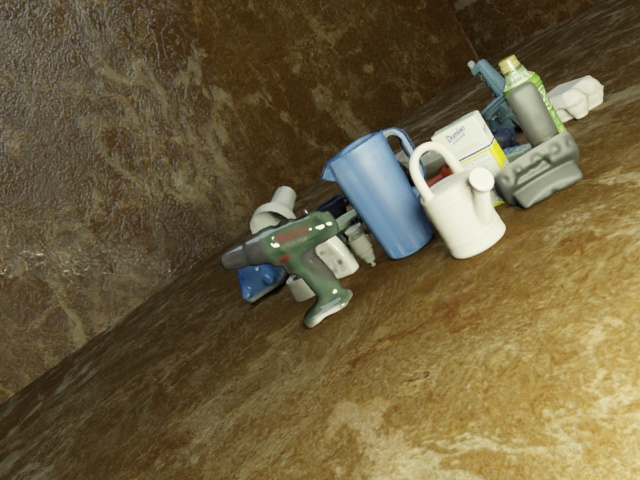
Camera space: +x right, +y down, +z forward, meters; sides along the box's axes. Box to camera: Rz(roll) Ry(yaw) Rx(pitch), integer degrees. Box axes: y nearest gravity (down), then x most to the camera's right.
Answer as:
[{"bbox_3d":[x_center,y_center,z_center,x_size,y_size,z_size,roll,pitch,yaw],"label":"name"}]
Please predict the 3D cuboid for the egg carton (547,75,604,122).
[{"bbox_3d":[0.570,-0.318,1.314,0.107,0.069,0.150,-36,11,-14],"label":"egg carton"}]

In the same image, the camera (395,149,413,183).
[{"bbox_3d":[0.225,-0.195,1.691,0.137,0.101,0.142,-41,13,-32],"label":"camera"}]

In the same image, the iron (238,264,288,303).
[{"bbox_3d":[-0.172,0.067,1.590,0.118,0.141,0.258,-32,11,10],"label":"iron"}]

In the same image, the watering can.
[{"bbox_3d":[0.221,-0.077,0.941,0.172,0.194,0.101,-22,16,45],"label":"watering can"}]

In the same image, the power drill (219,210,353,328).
[{"bbox_3d":[-0.045,0.057,1.091,0.229,0.208,0.075,-33,11,1],"label":"power drill"}]

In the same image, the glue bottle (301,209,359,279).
[{"bbox_3d":[0.011,0.004,1.249,0.078,0.173,0.037,-23,16,44],"label":"glue bottle"}]

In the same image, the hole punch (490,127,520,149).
[{"bbox_3d":[0.411,-0.235,1.353,0.101,0.091,0.109,-29,12,24],"label":"hole punch"}]

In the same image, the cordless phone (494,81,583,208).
[{"bbox_3d":[0.345,-0.161,0.974,0.147,0.185,0.094,-32,11,6],"label":"cordless phone"}]

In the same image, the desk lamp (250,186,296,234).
[{"bbox_3d":[-0.074,-0.033,1.554,0.117,0.214,0.203,-27,13,30],"label":"desk lamp"}]

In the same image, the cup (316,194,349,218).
[{"bbox_3d":[0.058,-0.078,1.683,0.117,0.095,0.092,-26,13,35],"label":"cup"}]

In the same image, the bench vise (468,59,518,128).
[{"bbox_3d":[0.478,-0.384,1.468,0.122,0.220,0.206,-41,13,-33],"label":"bench vise"}]

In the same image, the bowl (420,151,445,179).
[{"bbox_3d":[0.331,-0.205,1.500,0.167,0.075,0.167,-32,11,7],"label":"bowl"}]
